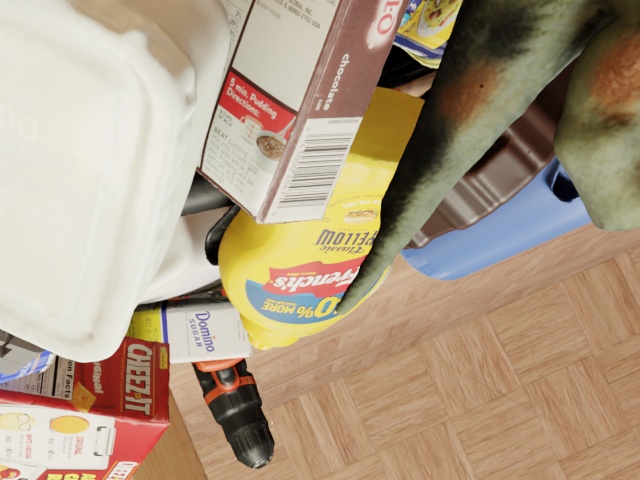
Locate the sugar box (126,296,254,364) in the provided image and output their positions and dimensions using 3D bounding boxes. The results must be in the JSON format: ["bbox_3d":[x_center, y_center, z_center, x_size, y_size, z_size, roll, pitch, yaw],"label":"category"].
[{"bbox_3d":[-0.139,0.070,0.797,0.176,0.048,0.093,-2,-178,-5],"label":"sugar box"}]

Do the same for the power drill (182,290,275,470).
[{"bbox_3d":[-0.092,0.109,0.975,0.057,0.184,0.188,-23,158,-12],"label":"power drill"}]

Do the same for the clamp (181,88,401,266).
[{"bbox_3d":[-0.023,-0.033,0.623,0.171,0.039,0.120,-20,164,8],"label":"clamp"}]

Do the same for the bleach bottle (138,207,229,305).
[{"bbox_3d":[-0.092,0.011,0.803,0.103,0.068,0.250,-23,172,15],"label":"bleach bottle"}]

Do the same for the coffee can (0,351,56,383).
[{"bbox_3d":[-0.226,0.042,0.571,0.140,0.103,0.103,-16,165,-37],"label":"coffee can"}]

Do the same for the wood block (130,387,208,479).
[{"bbox_3d":[-0.178,0.152,0.886,0.090,0.206,0.090,-31,166,29],"label":"wood block"}]

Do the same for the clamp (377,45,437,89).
[{"bbox_3d":[-0.005,-0.088,0.603,0.210,0.036,0.164,-29,164,27],"label":"clamp"}]

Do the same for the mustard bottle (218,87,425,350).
[{"bbox_3d":[-0.004,0.001,0.586,0.096,0.058,0.192,0,142,-25],"label":"mustard bottle"}]

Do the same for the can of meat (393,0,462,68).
[{"bbox_3d":[0.047,-0.128,0.440,0.102,0.057,0.083,-52,156,18],"label":"can of meat"}]

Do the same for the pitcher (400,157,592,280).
[{"bbox_3d":[0.166,-0.060,0.881,0.149,0.145,0.243,-2,161,-32],"label":"pitcher"}]

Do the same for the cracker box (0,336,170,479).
[{"bbox_3d":[-0.225,0.112,0.706,0.213,0.072,0.164,13,141,-22],"label":"cracker box"}]

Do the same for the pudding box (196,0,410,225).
[{"bbox_3d":[-0.021,-0.075,0.400,0.039,0.090,0.114,-7,128,-48],"label":"pudding box"}]
